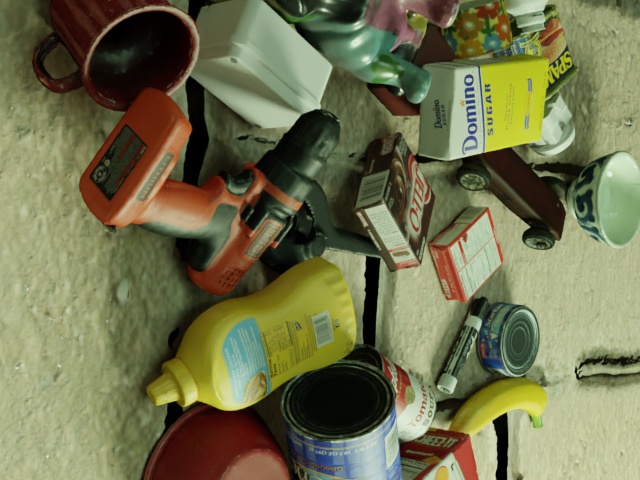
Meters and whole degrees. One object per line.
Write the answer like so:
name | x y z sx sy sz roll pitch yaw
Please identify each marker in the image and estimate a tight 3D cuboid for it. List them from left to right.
marker | 0.163 0.116 1.198 0.020 0.020 0.121 47 60 -37

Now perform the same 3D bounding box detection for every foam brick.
foam brick | 0.093 -0.172 1.083 0.051 0.053 0.078 39 66 -40

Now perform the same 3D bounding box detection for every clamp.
clamp | -0.007 0.001 1.001 0.164 0.036 0.210 -49 128 -33

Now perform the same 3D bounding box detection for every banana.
banana | 0.216 0.195 1.245 0.197 0.037 0.069 4 88 -46

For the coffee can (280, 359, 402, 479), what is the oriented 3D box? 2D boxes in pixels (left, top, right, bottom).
coffee can | 0.022 0.195 0.971 0.102 0.103 0.140 -39 136 -38

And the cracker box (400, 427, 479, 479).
cracker box | 0.083 0.315 1.091 0.213 0.072 0.164 -30 115 -42

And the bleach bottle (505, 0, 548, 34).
bleach bottle | 0.211 -0.352 1.163 0.102 0.068 0.251 -19 99 -41

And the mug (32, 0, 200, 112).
mug | -0.158 -0.150 0.789 0.117 0.082 0.093 -33 147 -8

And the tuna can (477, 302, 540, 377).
tuna can | 0.221 0.117 1.249 0.085 0.034 0.086 -4 95 -46

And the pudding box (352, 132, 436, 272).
pudding box | 0.076 -0.038 1.059 0.090 0.039 0.113 57 35 -31

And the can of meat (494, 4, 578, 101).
can of meat | 0.247 -0.215 1.239 0.101 0.058 0.084 -41 118 -37

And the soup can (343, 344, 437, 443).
soup can | 0.062 0.154 1.061 0.102 0.069 0.068 38 66 -42

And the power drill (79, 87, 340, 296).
power drill | -0.082 -0.050 0.844 0.184 0.057 0.187 -54 141 8

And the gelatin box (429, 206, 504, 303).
gelatin box | 0.163 0.015 1.184 0.089 0.030 0.073 -41 122 -36

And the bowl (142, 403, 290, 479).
bowl | -0.077 0.222 0.929 0.161 0.055 0.162 -4 96 -46

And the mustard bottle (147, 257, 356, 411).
mustard bottle | -0.061 0.092 0.917 0.191 0.058 0.096 -25 123 -26

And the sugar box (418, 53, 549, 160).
sugar box | 0.171 -0.139 1.099 0.175 0.048 0.093 -18 115 -48
